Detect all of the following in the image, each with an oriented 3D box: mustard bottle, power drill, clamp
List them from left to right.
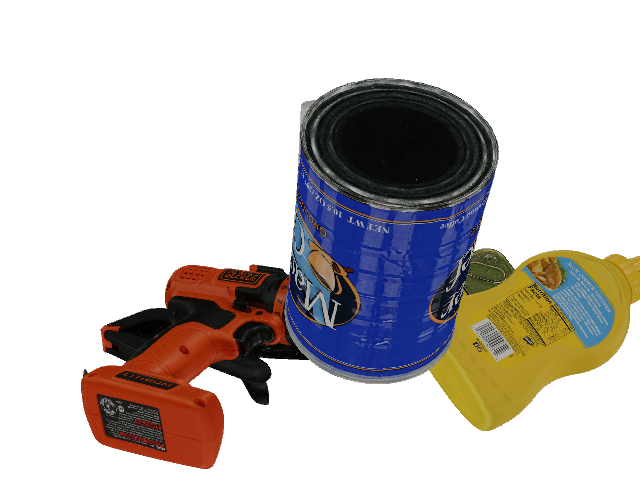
[{"bbox_3d":[-0.125,0.091,1.051,0.171,0.039,0.120,7,27,4],"label":"clamp"},{"bbox_3d":[-0.061,0.081,0.750,0.185,0.057,0.187,6,27,26],"label":"power drill"},{"bbox_3d":[-0.088,0.128,1.229,0.210,0.036,0.164,13,21,29],"label":"clamp"},{"bbox_3d":[0.173,0.059,0.806,0.191,0.096,0.058,-26,-29,-18],"label":"mustard bottle"}]

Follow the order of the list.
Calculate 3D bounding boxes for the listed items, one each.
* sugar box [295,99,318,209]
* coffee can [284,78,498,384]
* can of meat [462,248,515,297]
[{"bbox_3d":[0.024,-0.036,0.966,0.093,0.176,0.048,11,18,34],"label":"sugar box"},{"bbox_3d":[0.035,-0.003,0.591,0.102,0.103,0.140,0,-44,-6],"label":"coffee can"},{"bbox_3d":[0.171,0.074,1.067,0.057,0.102,0.084,-18,-39,-17],"label":"can of meat"}]
